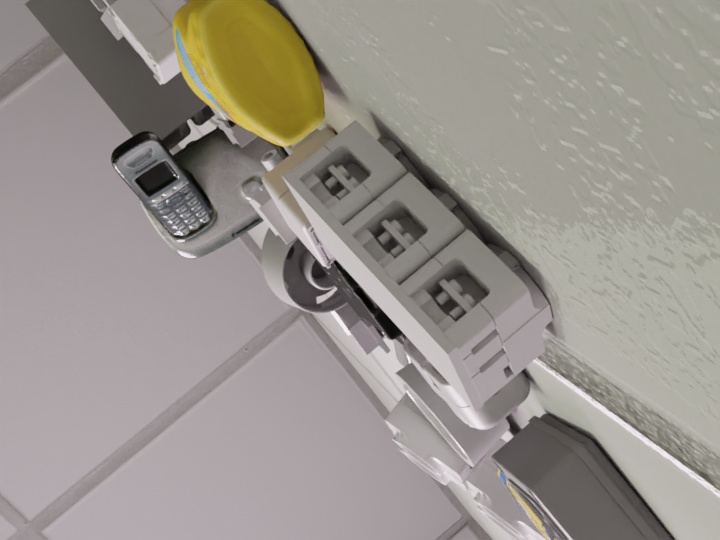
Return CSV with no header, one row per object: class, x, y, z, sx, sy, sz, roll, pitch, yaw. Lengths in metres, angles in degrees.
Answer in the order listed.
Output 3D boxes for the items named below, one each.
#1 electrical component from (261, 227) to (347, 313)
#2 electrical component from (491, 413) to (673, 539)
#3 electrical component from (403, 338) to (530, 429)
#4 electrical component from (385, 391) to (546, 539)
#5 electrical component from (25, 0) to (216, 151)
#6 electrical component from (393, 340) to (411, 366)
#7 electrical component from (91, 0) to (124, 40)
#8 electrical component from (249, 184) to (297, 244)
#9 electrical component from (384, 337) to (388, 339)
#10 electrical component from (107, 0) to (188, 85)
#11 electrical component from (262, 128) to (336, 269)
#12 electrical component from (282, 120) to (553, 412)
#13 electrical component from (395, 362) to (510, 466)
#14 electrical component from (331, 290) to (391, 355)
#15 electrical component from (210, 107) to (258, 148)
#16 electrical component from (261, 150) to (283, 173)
electrical component,-0.044,-0.009,1.036,0.099,0.099,0.064,54,167,-28
electrical component,0.159,0.167,0.775,0.108,0.056,0.109,50,175,-8
electrical component,0.081,0.074,0.801,0.059,0.054,0.095,53,174,-25
electrical component,0.116,0.193,1.048,0.186,0.060,0.105,35,169,20
electrical component,-0.223,-0.213,1.059,0.186,0.105,0.060,50,175,3
electrical component,0.047,0.059,1.041,0.044,0.044,0.065,45,167,44
electrical component,-0.210,-0.247,0.970,0.061,0.061,0.096,52,174,-14
electrical component,-0.058,-0.062,0.958,0.042,0.064,0.081,51,175,-21
electrical component,0.027,0.052,1.140,0.078,0.040,0.040,45,172,45
electrical component,-0.163,-0.201,0.896,0.061,0.061,0.096,51,174,-4
electrical component,-0.027,-0.056,0.768,0.061,0.062,0.096,49,174,21
electrical component,0.034,-0.006,0.608,0.150,0.062,0.089,47,173,30
electrical component,0.089,0.115,0.965,0.108,0.060,0.108,50,174,7
electrical component,0.012,0.044,1.092,0.081,0.064,0.042,43,169,52
electrical component,-0.107,-0.145,0.930,0.063,0.042,0.081,56,172,-17
electrical component,-0.070,-0.084,1.012,0.062,0.043,0.043,56,172,-32
